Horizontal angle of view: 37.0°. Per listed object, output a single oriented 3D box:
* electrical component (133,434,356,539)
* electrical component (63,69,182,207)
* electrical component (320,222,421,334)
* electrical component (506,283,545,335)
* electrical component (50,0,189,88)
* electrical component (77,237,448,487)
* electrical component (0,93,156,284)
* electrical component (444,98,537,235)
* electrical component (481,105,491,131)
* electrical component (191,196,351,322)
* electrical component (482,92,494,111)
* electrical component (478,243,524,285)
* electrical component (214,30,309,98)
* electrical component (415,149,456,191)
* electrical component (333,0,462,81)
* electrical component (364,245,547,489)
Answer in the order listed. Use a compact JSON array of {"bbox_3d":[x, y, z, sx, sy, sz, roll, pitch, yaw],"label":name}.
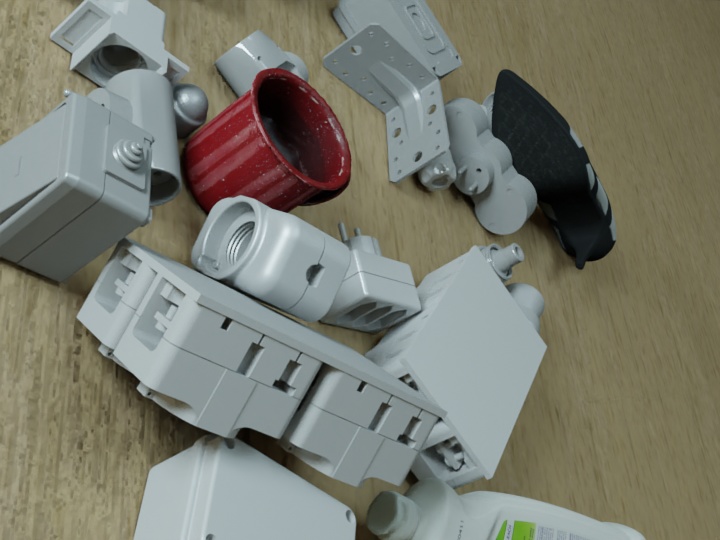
[{"bbox_3d":[-0.060,0.148,0.583,0.113,0.057,0.078,38,38,-30],"label":"electrical component"},{"bbox_3d":[-0.149,-0.088,0.665,0.079,0.043,0.077,22,48,-44],"label":"electrical component"},{"bbox_3d":[0.000,0.000,0.797,0.066,0.047,0.076,15,52,-48],"label":"electrical component"},{"bbox_3d":[0.139,0.044,0.957,0.045,0.045,0.055,49,34,-17],"label":"electrical component"},{"bbox_3d":[-0.157,-0.151,0.709,0.081,0.042,0.063,34,36,-36],"label":"electrical component"},{"bbox_3d":[-0.055,0.057,0.608,0.186,0.060,0.105,29,0,-39],"label":"electrical component"},{"bbox_3d":[-0.155,-0.047,0.573,0.061,0.096,0.061,29,43,-39],"label":"electrical component"},{"bbox_3d":[0.110,-0.094,1.023,0.138,0.052,0.074,56,32,-5],"label":"electrical component"},{"bbox_3d":[0.132,-0.134,1.098,0.078,0.040,0.040,38,38,-31],"label":"electrical component"},{"bbox_3d":[-0.060,-0.009,0.675,0.059,0.095,0.053,29,83,-39],"label":"electrical component"},{"bbox_3d":[0.157,-0.158,1.135,0.055,0.066,0.048,23,44,-17],"label":"electrical component"},{"bbox_3d":[0.114,-0.002,0.944,0.043,0.062,0.043,34,40,-34],"label":"electrical component"},{"bbox_3d":[-0.064,-0.145,0.830,0.077,0.043,0.079,54,32,-10],"label":"electrical component"},{"bbox_3d":[0.067,-0.104,0.988,0.035,0.035,0.061,24,43,-43],"label":"electrical component"},{"bbox_3d":[0.035,-0.220,1.017,0.113,0.057,0.078,57,32,-4],"label":"electrical component"},{"bbox_3d":[0.070,0.074,0.822,0.105,0.060,0.186,54,32,-9],"label":"electrical component"}]
